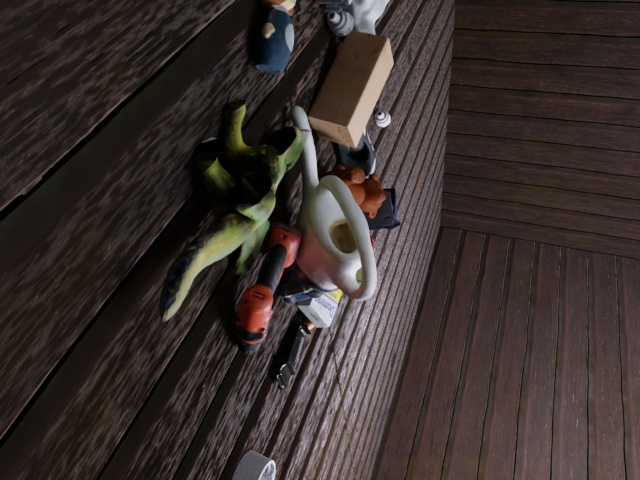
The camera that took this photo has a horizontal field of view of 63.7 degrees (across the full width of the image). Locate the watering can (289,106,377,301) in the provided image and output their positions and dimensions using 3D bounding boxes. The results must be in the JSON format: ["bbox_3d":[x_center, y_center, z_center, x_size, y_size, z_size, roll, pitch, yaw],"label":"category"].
[{"bbox_3d":[0.003,-0.046,0.909,0.104,0.352,0.220,-14,-21,-24],"label":"watering can"}]

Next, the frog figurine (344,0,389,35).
[{"bbox_3d":[0.088,-0.487,1.087,0.156,0.122,0.140,-48,6,40],"label":"frog figurine"}]

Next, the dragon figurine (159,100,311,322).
[{"bbox_3d":[-0.102,-0.032,0.723,0.122,0.419,0.237,16,-31,12],"label":"dragon figurine"}]
